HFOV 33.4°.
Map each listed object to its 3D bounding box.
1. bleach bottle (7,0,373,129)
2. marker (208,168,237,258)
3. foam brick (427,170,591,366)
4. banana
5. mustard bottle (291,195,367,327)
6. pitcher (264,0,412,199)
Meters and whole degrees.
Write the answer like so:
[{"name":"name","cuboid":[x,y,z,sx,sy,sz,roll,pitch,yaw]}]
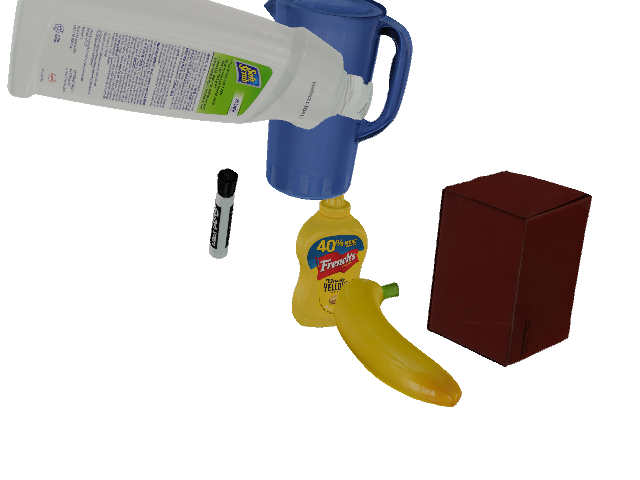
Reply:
[{"name":"bleach bottle","cuboid":[-0.088,-0.124,0.761,0.250,0.068,0.103,13,-39,-12]},{"name":"marker","cuboid":[-0.093,-0.026,1.025,0.020,0.020,0.121,0,-38,-11]},{"name":"foam brick","cuboid":[0.090,0.012,0.516,0.052,0.078,0.051,-16,30,-40]},{"name":"banana","cuboid":[0.050,0.070,0.826,0.069,0.037,0.198,-5,24,-9]},{"name":"mustard bottle","cuboid":[0.015,0.020,1.420,0.096,0.192,0.058,-5,26,-17]},{"name":"pitcher","cuboid":[0.008,-0.175,1.298,0.144,0.243,0.149,-5,28,-25]}]
